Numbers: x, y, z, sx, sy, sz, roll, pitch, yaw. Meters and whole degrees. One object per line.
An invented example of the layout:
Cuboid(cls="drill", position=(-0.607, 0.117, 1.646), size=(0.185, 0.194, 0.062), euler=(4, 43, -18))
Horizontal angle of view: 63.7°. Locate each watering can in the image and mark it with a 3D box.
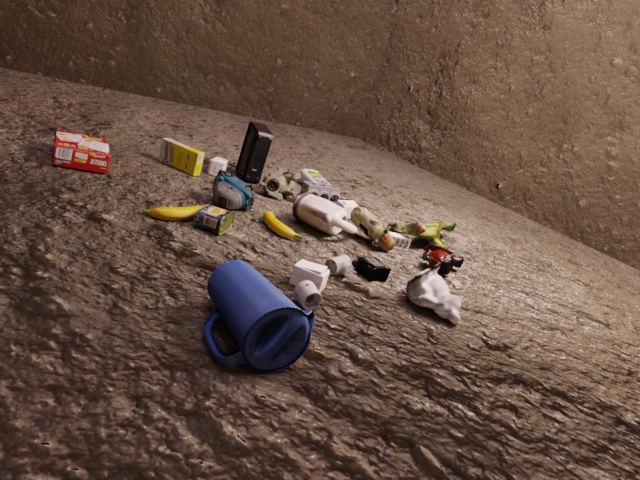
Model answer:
Cuboid(cls="watering can", position=(0.005, -0.086, 1.702), size=(0.226, 0.104, 0.346), euler=(26, 2, 20))

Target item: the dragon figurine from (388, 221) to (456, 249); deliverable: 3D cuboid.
Cuboid(cls="dragon figurine", position=(0.381, -0.038, 1.970), size=(0.243, 0.122, 0.410), euler=(15, 1, 6))

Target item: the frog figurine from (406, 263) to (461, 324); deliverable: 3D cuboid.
Cuboid(cls="frog figurine", position=(0.311, 0.158, 1.383), size=(0.121, 0.161, 0.137), euler=(-34, -14, 22))
